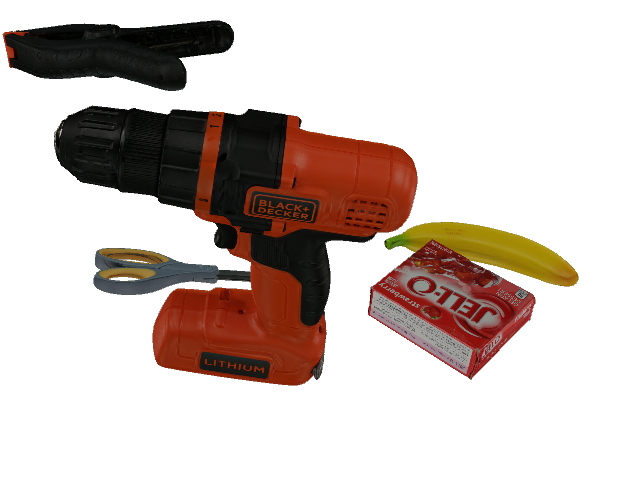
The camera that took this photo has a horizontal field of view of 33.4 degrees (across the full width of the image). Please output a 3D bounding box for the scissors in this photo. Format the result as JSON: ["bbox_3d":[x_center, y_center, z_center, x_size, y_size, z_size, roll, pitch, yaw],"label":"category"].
[{"bbox_3d":[-0.116,0.036,0.966,0.202,0.016,0.096,9,21,11],"label":"scissors"}]

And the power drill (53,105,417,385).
[{"bbox_3d":[-0.053,0.005,0.594,0.184,0.057,0.188,9,-39,-4],"label":"power drill"}]

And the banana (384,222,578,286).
[{"bbox_3d":[0.169,0.013,1.103,0.198,0.037,0.069,9,35,16],"label":"banana"}]

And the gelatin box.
[{"bbox_3d":[0.089,0.044,0.726,0.089,0.030,0.073,31,46,27],"label":"gelatin box"}]

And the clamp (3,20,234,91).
[{"bbox_3d":[-0.151,-0.145,0.804,0.172,0.039,0.120,10,22,20],"label":"clamp"}]
